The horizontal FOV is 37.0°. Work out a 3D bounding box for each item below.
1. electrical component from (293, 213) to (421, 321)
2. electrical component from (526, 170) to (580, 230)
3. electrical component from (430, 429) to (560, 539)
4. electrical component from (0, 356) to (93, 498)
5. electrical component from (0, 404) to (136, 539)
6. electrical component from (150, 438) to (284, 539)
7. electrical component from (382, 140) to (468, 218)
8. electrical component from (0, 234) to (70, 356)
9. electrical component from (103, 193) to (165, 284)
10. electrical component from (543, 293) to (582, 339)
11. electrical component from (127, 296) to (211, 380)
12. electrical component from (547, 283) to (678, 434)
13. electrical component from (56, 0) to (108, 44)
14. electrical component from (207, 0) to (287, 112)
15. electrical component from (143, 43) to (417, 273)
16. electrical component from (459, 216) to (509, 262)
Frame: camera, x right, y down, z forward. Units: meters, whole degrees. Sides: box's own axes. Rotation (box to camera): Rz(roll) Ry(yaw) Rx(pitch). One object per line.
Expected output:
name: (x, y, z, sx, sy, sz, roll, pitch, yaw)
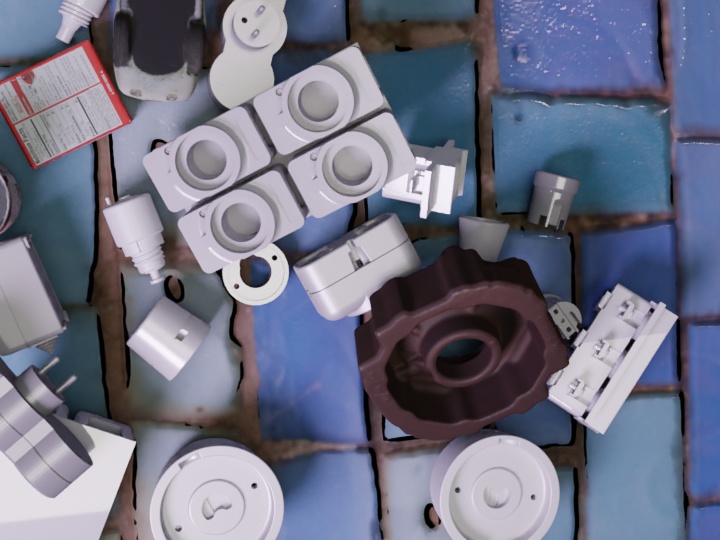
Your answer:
electrical component: (0.000, 0.000, 0.909, 0.095, 0.054, 0.059, -30, 100, -8)
electrical component: (0.169, -0.062, 0.949, 0.040, 0.040, 0.046, 12, 98, -13)
electrical component: (0.114, 0.192, 0.946, 0.108, 0.060, 0.108, -1, 94, -12)
electrical component: (-0.246, 0.096, 0.801, 0.074, 0.052, 0.138, -41, 102, -7)
electrical component: (-0.264, 0.202, 0.865, 0.105, 0.060, 0.186, 21, 90, -13)
electrical component: (-0.121, 0.192, 0.895, 0.108, 0.060, 0.108, -1, 95, -12)
electrical component: (0.053, -0.080, 0.905, 0.064, 0.081, 0.042, 11, 117, 14)
electrical component: (-0.272, 0.026, 0.849, 0.061, 0.062, 0.096, -23, 99, -10)
electrical component: (-0.179, -0.027, 0.876, 0.040, 0.040, 0.078, -22, 99, -10)
electrical component: (0.171, 0.042, 0.954, 0.040, 0.046, 0.040, -1, 95, -12)
electrical component: (-0.157, 0.054, 0.880, 0.047, 0.055, 0.055, 38, 86, -9)
electrical component: (0.220, 0.077, 0.957, 0.063, 0.078, 0.121, 33, 87, 9)
electrical component: (-0.223, -0.209, 0.855, 0.035, 0.035, 0.061, 27, 90, -13)
electrical component: (-0.085, -0.195, 0.865, 0.052, 0.074, 0.138, 13, 92, -13)
electrical component: (-0.061, -0.086, 0.840, 0.186, 0.060, 0.105, -27, 101, 7)
electrical component: (0.103, -0.012, 0.938, 0.044, 0.044, 0.065, 7, 98, -13)
